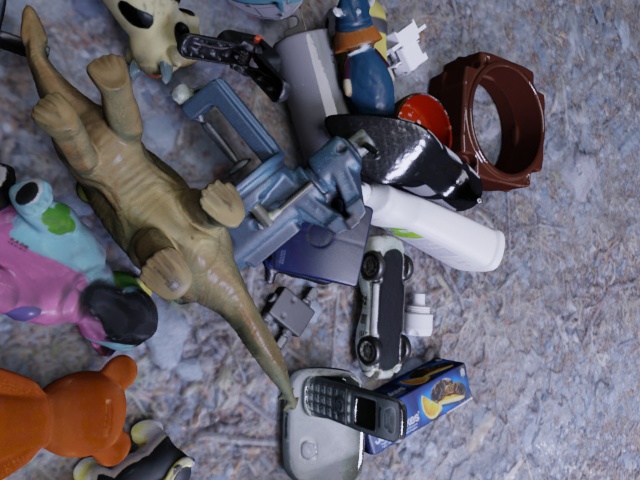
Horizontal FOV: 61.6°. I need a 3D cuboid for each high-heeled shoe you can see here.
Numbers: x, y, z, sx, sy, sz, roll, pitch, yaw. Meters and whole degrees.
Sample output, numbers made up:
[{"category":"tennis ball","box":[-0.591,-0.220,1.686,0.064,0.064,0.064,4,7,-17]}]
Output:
[{"category":"high-heeled shoe","box":[0.114,-0.107,0.708,0.249,0.145,0.086,29,103,-11]}]

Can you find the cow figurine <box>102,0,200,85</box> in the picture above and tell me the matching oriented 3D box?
[{"category":"cow figurine","box":[-0.182,-0.247,0.543,0.127,0.086,0.194,-67,151,-13]}]

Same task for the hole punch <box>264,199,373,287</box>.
[{"category":"hole punch","box":[-0.001,-0.002,0.684,0.116,0.092,0.142,17,83,-28]}]

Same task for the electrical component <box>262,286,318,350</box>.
[{"category":"electrical component","box":[-0.042,0.091,0.692,0.063,0.021,0.094,45,67,-23]}]

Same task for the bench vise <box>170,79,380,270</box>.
[{"category":"bench vise","box":[-0.063,-0.089,0.599,0.223,0.129,0.240,-38,97,17]}]

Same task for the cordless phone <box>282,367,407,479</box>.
[{"category":"cordless phone","box":[0.037,0.233,0.643,0.088,0.184,0.146,5,86,-37]}]

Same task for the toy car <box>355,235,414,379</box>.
[{"category":"toy car","box":[0.088,0.094,0.758,0.073,0.056,0.201,4,88,-39]}]

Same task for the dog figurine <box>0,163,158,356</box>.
[{"category":"dog figurine","box":[-0.255,0.033,0.514,0.108,0.192,0.219,-62,153,-21]}]

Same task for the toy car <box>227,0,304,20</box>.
[{"category":"toy car","box":[-0.067,-0.311,0.632,0.102,0.162,0.109,62,42,-58]}]

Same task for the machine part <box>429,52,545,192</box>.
[{"category":"machine part","box":[0.272,-0.184,0.866,0.201,0.087,0.201,6,86,-31]}]

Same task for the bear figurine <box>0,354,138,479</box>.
[{"category":"bear figurine","box":[-0.281,0.159,0.497,0.195,0.132,0.120,4,88,-51]}]

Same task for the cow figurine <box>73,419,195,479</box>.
[{"category":"cow figurine","box":[-0.209,0.260,0.534,0.167,0.098,0.068,-31,112,-30]}]

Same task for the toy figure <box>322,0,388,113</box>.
[{"category":"toy figure","box":[0.057,-0.235,0.730,0.089,0.082,0.180,-18,97,-28]}]

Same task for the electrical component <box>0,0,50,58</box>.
[{"category":"electrical component","box":[-0.311,-0.208,0.493,0.119,0.075,0.047,12,83,-28]}]

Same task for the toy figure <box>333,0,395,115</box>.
[{"category":"toy figure","box":[0.050,-0.222,0.655,0.064,0.058,0.154,-28,106,-44]}]

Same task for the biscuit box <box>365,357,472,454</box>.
[{"category":"biscuit box","box":[0.127,0.234,0.774,0.203,0.063,0.059,-17,97,-33]}]

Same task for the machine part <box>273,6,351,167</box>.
[{"category":"machine part","box":[-0.002,-0.175,0.691,0.079,0.079,0.243,-20,99,-32]}]

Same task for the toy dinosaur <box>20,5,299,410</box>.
[{"category":"toy dinosaur","box":[-0.141,-0.006,0.519,0.105,0.198,0.471,-35,97,-19]}]
